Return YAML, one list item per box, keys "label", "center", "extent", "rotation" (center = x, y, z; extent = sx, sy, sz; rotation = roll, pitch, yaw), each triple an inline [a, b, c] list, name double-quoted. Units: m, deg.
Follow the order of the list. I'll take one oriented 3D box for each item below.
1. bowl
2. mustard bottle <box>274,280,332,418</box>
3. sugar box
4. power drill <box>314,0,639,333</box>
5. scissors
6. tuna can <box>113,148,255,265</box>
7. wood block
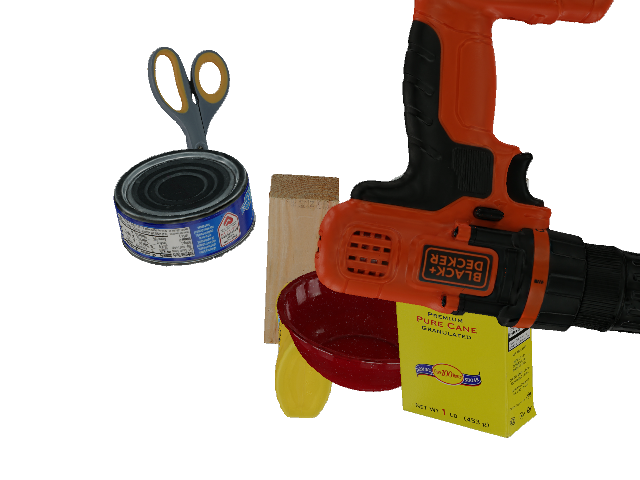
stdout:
- label: "bowl"
  center: [0.041, 0.083, 0.929]
  extent: [0.162, 0.055, 0.162]
  rotation: [4, 27, -2]
- label: "mustard bottle"
  center: [-0.020, 0.097, 1.136]
  extent: [0.058, 0.096, 0.191]
  rotation: [1, 27, -3]
- label: "sugar box"
  center: [0.099, 0.042, 0.745]
  extent: [0.094, 0.176, 0.048]
  rotation: [8, 23, 39]
- label: "power drill"
  center: [0.099, -0.050, 0.527]
  extent: [0.184, 0.188, 0.057]
  rotation: [9, 2, -4]
- label: "scissors"
  center: [-0.112, -0.106, 1.088]
  extent: [0.096, 0.202, 0.016]
  rotation: [-30, 13, -30]
- label: "tuna can"
  center: [-0.085, -0.023, 0.666]
  extent: [0.086, 0.034, 0.086]
  rotation: [-4, 35, 3]
- label: "wood block"
  center: [-0.026, 0.025, 1.401]
  extent: [0.090, 0.206, 0.091]
  rotation: [3, 23, -1]
